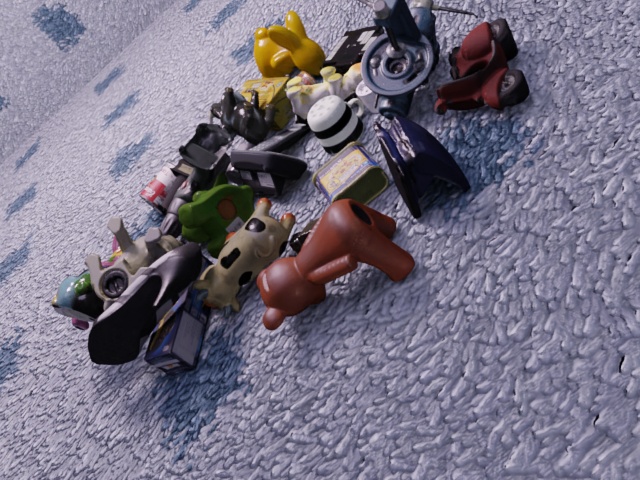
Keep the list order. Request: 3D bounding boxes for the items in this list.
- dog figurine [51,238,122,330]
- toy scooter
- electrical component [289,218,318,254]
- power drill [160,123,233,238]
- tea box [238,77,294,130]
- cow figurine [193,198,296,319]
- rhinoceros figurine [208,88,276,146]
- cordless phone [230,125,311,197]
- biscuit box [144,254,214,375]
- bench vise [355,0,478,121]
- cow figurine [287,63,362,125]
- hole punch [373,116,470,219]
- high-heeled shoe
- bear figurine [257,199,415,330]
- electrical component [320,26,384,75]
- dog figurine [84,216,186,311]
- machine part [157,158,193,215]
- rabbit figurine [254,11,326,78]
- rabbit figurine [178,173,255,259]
[{"bbox_3d":[-0.391,0.064,1.011,0.109,0.191,0.219,12,61,5],"label":"dog figurine"},{"bbox_3d":[0.235,-0.252,0.817,0.135,0.075,0.184,-20,47,30],"label":"toy scooter"},{"bbox_3d":[0.000,-0.003,0.819,0.102,0.045,0.078,-25,12,18],"label":"electrical component"},{"bbox_3d":[-0.242,-0.117,1.062,0.232,0.086,0.207,-61,-3,-32],"label":"power drill"},{"bbox_3d":[-0.124,-0.303,1.196,0.170,0.068,0.098,19,69,49],"label":"tea box"},{"bbox_3d":[-0.125,0.038,0.849,0.195,0.085,0.127,-41,22,31],"label":"cow figurine"},{"bbox_3d":[-0.164,-0.255,1.112,0.191,0.073,0.112,37,126,43],"label":"rhinoceros figurine"},{"bbox_3d":[-0.063,-0.168,1.014,0.184,0.088,0.147,-40,32,-28],"label":"cordless phone"},{"bbox_3d":[-0.225,0.117,0.891,0.063,0.059,0.203,-21,42,27],"label":"biscuit box"},{"bbox_3d":[0.135,-0.319,0.855,0.129,0.240,0.223,27,88,26],"label":"bench vise"},{"bbox_3d":[0.025,-0.275,1.025,0.167,0.098,0.068,-16,39,2],"label":"cow figurine"},{"bbox_3d":[0.138,-0.110,0.740,0.092,0.115,0.142,-25,41,11],"label":"hole punch"},{"bbox_3d":[-0.278,0.098,0.851,0.249,0.086,0.145,-35,23,32],"label":"high-heeled shoe"},{"bbox_3d":[0.010,0.042,0.728,0.196,0.132,0.120,-50,32,22],"label":"bear figurine"},{"bbox_3d":[0.081,-0.370,1.083,0.134,0.058,0.115,17,69,49],"label":"electrical component"},{"bbox_3d":[-0.309,0.060,0.958,0.121,0.190,0.172,26,79,15],"label":"dog figurine"},{"bbox_3d":[-0.304,-0.111,1.174,0.039,0.084,0.139,116,176,-68],"label":"machine part"},{"bbox_3d":[-0.058,-0.426,1.210,0.173,0.162,0.122,25,59,33],"label":"rabbit figurine"},{"bbox_3d":[-0.200,-0.049,0.989,0.170,0.121,0.159,-15,40,53],"label":"rabbit figurine"}]
